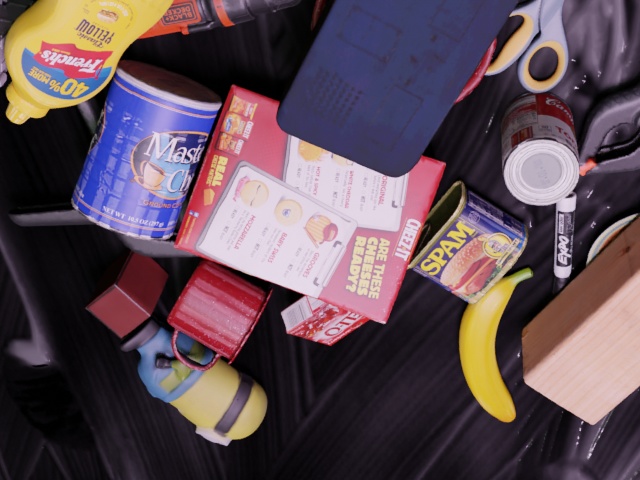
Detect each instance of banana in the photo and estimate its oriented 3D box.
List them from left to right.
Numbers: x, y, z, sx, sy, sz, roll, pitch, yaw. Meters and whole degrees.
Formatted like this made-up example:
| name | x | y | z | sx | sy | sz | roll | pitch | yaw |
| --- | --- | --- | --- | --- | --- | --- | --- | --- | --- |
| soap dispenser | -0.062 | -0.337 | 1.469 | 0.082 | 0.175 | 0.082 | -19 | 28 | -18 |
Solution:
| name | x | y | z | sx | sy | sz | roll | pitch | yaw |
| --- | --- | --- | --- | --- | --- | --- | --- | --- | --- |
| banana | 0.181 | 0.116 | 1.129 | 0.069 | 0.037 | 0.198 | 6 | 122 | 8 |

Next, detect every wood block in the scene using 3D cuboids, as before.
| name | x | y | z | sx | sy | sz | roll | pitch | yaw |
| --- | --- | --- | --- | --- | --- | --- | --- | --- | --- |
| wood block | 0.294 | 0.069 | 1.026 | 0.090 | 0.090 | 0.206 | 32 | 122 | -11 |

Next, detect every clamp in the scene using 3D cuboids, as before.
| name | x | y | z | sx | sy | sz | roll | pitch | yaw |
| --- | --- | --- | --- | --- | --- | --- | --- | --- | --- |
| clamp | -0.204 | -0.035 | 1.095 | 0.210 | 0.036 | 0.165 | 36 | 112 | -15 |
| clamp | 0.310 | -0.111 | 0.968 | 0.120 | 0.039 | 0.172 | 38 | 124 | -7 |

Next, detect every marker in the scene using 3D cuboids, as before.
| name | x | y | z | sx | sy | sz | roll | pitch | yaw |
| --- | --- | --- | --- | --- | --- | --- | --- | --- | --- |
| marker | 0.242 | 0.007 | 1.063 | 0.020 | 0.020 | 0.121 | 0 | 122 | 9 |

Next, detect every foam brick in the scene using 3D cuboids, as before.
| name | x | y | z | sx | sy | sz | roll | pitch | yaw |
| --- | --- | --- | --- | --- | --- | --- | --- | --- | --- |
| foam brick | -0.203 | 0.054 | 1.130 | 0.053 | 0.078 | 0.051 | -37 | 111 | 28 |

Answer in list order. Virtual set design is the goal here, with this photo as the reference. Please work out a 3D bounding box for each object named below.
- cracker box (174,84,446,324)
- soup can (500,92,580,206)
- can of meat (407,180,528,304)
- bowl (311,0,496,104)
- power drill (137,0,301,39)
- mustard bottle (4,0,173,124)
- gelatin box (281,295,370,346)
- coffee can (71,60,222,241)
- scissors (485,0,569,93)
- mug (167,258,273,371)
| name | x | y | z | sx | sy | sz | roll | pitch | yaw |
| --- | --- | --- | --- | --- | --- | --- | --- | --- | --- |
| cracker box | -0.011 | -0.035 | 1.018 | 0.213 | 0.072 | 0.164 | 20 | 96 | -4 |
| soup can | 0.198 | -0.084 | 0.965 | 0.068 | 0.102 | 0.068 | 4 | 121 | 7 |
| can of meat | 0.144 | 0.005 | 1.057 | 0.084 | 0.057 | 0.102 | 30 | 122 | -13 |
| bowl | 0.075 | -0.192 | 0.946 | 0.162 | 0.055 | 0.162 | 4 | 122 | 7 |
| power drill | -0.115 | -0.272 | 0.926 | 0.184 | 0.057 | 0.187 | -8 | 119 | 14 |
| mustard bottle | -0.218 | -0.172 | 0.929 | 0.096 | 0.058 | 0.192 | 20 | 127 | -41 |
| gelatin box | 0.016 | 0.073 | 1.113 | 0.089 | 0.030 | 0.073 | -35 | 146 | 27 |
| coffee can | -0.163 | -0.085 | 1.003 | 0.102 | 0.103 | 0.140 | 21 | 106 | -4 |
| scissors | 0.220 | -0.207 | 0.937 | 0.096 | 0.016 | 0.202 | 40 | 119 | -17 |
| mug | -0.113 | 0.081 | 1.120 | 0.081 | 0.093 | 0.117 | 30 | 95 | -4 |
